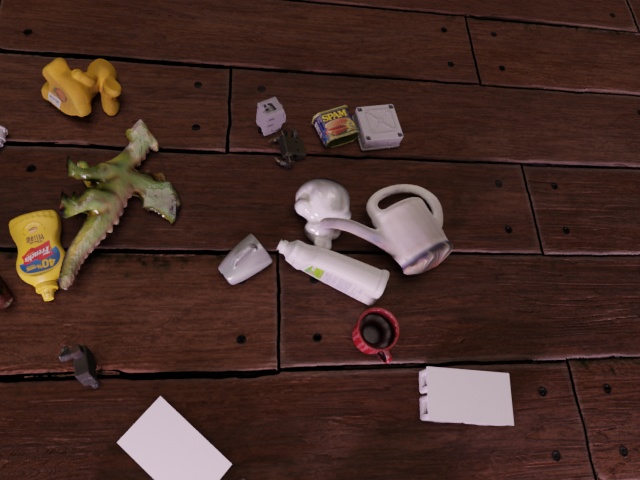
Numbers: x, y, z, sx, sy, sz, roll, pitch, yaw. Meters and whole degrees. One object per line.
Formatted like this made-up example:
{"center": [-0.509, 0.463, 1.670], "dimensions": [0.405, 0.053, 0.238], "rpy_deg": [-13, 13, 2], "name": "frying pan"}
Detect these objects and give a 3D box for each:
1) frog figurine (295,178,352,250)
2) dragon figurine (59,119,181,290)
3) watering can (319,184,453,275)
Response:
{"center": [0.004, -0.060, 1.202], "dimensions": [0.136, 0.120, 0.163], "rpy_deg": [24, 52, -20], "name": "frog figurine"}
{"center": [-0.433, -0.088, 1.146], "dimensions": [0.243, 0.120, 0.417], "rpy_deg": [1, 68, -18], "name": "dragon figurine"}
{"center": [0.176, -0.016, 1.206], "dimensions": [0.351, 0.102, 0.227], "rpy_deg": [-22, 72, -33], "name": "watering can"}
